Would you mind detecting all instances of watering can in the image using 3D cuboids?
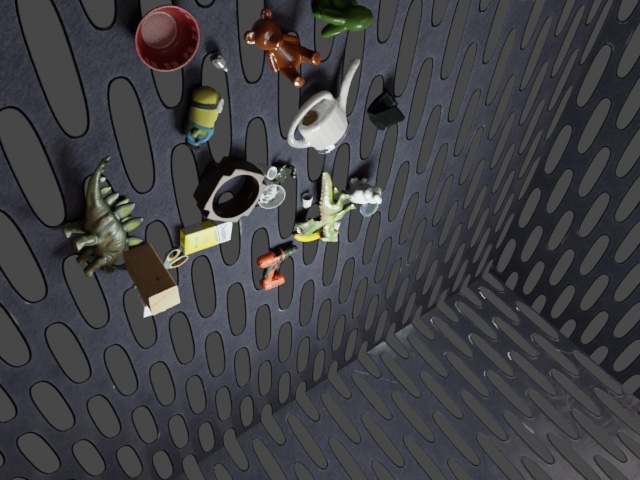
[{"bbox_3d":[0.037,-0.421,1.701,0.347,0.105,0.221,-45,149,2],"label":"watering can"}]

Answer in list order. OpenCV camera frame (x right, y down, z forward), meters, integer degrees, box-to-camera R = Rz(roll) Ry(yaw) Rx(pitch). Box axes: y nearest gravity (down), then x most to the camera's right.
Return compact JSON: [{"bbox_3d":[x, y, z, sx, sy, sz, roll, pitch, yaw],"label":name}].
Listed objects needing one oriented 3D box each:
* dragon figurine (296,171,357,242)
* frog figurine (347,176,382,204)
[{"bbox_3d":[0.006,-0.101,2.012,0.243,0.124,0.404,-46,148,-2],"label":"dragon figurine"},{"bbox_3d":[0.189,-0.183,2.098,0.122,0.162,0.136,-50,147,13],"label":"frog figurine"}]
